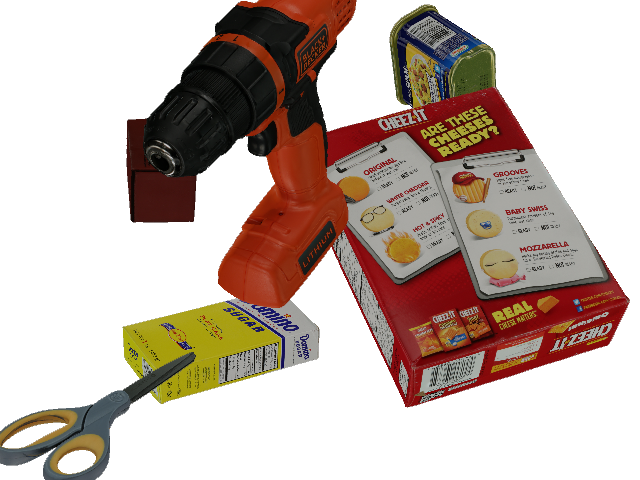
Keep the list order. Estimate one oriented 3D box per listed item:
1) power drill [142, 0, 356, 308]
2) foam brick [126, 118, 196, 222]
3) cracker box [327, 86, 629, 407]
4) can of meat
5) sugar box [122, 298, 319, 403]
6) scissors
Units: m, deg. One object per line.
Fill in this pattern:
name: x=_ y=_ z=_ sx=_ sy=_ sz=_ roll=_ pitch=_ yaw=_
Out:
power drill: x=-0.034 y=-0.049 z=0.635 sx=0.057 sy=0.188 sz=0.184 roll=22 pitch=50 yaw=21
foam brick: x=-0.130 y=-0.058 z=0.866 sx=0.053 sy=0.051 sz=0.078 roll=-1 pitch=38 yaw=-11
cracker box: x=0.098 y=0.000 z=0.787 sx=0.164 sy=0.214 sz=0.072 roll=-16 pitch=-34 yaw=-12
can of meat: x=0.114 y=-0.151 z=0.976 sx=0.057 sy=0.102 sz=0.084 roll=-33 pitch=50 yaw=-18
sugar box: x=-0.099 y=0.102 z=1.069 sx=0.176 sy=0.048 sz=0.093 roll=-16 pitch=33 yaw=-27
scissors: x=-0.159 y=0.142 z=0.851 sx=0.201 sy=0.016 sz=0.096 roll=-17 pitch=36 yaw=-37
